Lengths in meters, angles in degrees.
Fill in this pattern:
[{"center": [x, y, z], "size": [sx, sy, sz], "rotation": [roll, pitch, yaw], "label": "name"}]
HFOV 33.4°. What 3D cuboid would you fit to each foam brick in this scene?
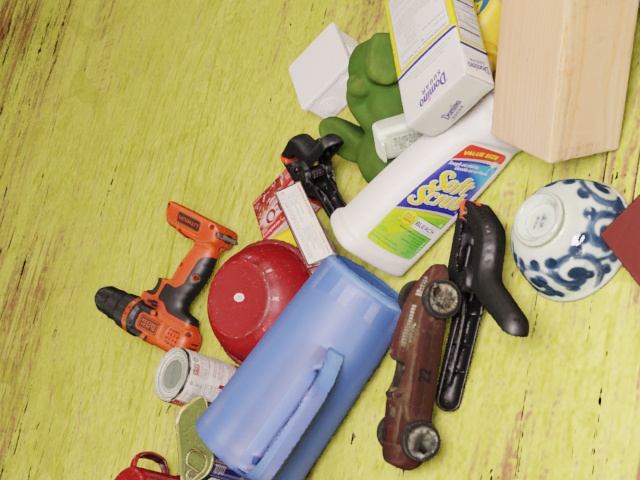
[{"center": [0.287, 0.009, 0.908], "size": [0.051, 0.052, 0.078], "rotation": [-48, 41, 21], "label": "foam brick"}]

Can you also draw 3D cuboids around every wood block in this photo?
[{"center": [0.226, -0.187, 0.979], "size": [0.091, 0.090, 0.206], "rotation": [38, 134, 52], "label": "wood block"}]

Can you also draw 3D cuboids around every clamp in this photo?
[{"center": [0.155, 0.043, 1.025], "size": [0.165, 0.036, 0.210], "rotation": [126, 155, -57], "label": "clamp"}, {"center": [-0.001, -0.071, 1.252], "size": [0.172, 0.039, 0.120], "rotation": [-153, 53, -69], "label": "clamp"}]

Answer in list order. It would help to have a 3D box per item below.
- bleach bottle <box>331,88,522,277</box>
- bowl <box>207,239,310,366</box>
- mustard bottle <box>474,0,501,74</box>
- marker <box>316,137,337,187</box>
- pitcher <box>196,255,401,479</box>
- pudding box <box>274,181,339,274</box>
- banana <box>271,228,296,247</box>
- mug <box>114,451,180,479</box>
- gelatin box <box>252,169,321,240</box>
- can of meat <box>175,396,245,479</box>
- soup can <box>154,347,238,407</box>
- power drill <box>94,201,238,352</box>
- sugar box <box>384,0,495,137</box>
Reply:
[{"center": [0.128, -0.076, 1.102], "size": [0.251, 0.102, 0.068], "rotation": [-47, 33, 21], "label": "bleach bottle"}, {"center": [-0.081, 0.074, 1.268], "size": [0.162, 0.055, 0.162], "rotation": [-8, 76, 33], "label": "bowl"}, {"center": [0.162, -0.245, 1.135], "size": [0.096, 0.058, 0.191], "rotation": [-31, 49, 38], "label": "mustard bottle"}, {"center": [0.009, -0.080, 1.313], "size": [0.020, 0.020, 0.121], "rotation": [-38, 45, 30], "label": "marker"}, {"center": [-0.013, 0.142, 1.124], "size": [0.149, 0.144, 0.243], "rotation": [40, 99, 37], "label": "pitcher"}, {"center": [-0.008, 0.002, 1.215], "size": [0.039, 0.090, 0.113], "rotation": [-28, 58, 0], "label": "pudding box"}, {"center": [-0.069, 0.048, 1.324], "size": [0.070, 0.037, 0.198], "rotation": [40, 104, 32], "label": "banana"}, {"center": [-0.206, 0.311, 1.296], "size": [0.093, 0.081, 0.117], "rotation": [-34, 47, 34], "label": "mug"}, {"center": [-0.042, -0.045, 1.345], "size": [0.089, 0.030, 0.073], "rotation": [-44, 42, 25], "label": "gelatin box"}, {"center": [-0.114, 0.240, 1.225], "size": [0.058, 0.083, 0.102], "rotation": [-38, 44, 29], "label": "can of meat"}, {"center": [-0.138, 0.173, 1.277], "size": [0.069, 0.102, 0.068], "rotation": [-26, 52, 39], "label": "soup can"}, {"center": [-0.205, 0.047, 1.430], "size": [0.185, 0.057, 0.187], "rotation": [25, 90, 30], "label": "power drill"}, {"center": [0.118, -0.199, 1.079], "size": [0.093, 0.048, 0.176], "rotation": [-41, 45, 41], "label": "sugar box"}]
